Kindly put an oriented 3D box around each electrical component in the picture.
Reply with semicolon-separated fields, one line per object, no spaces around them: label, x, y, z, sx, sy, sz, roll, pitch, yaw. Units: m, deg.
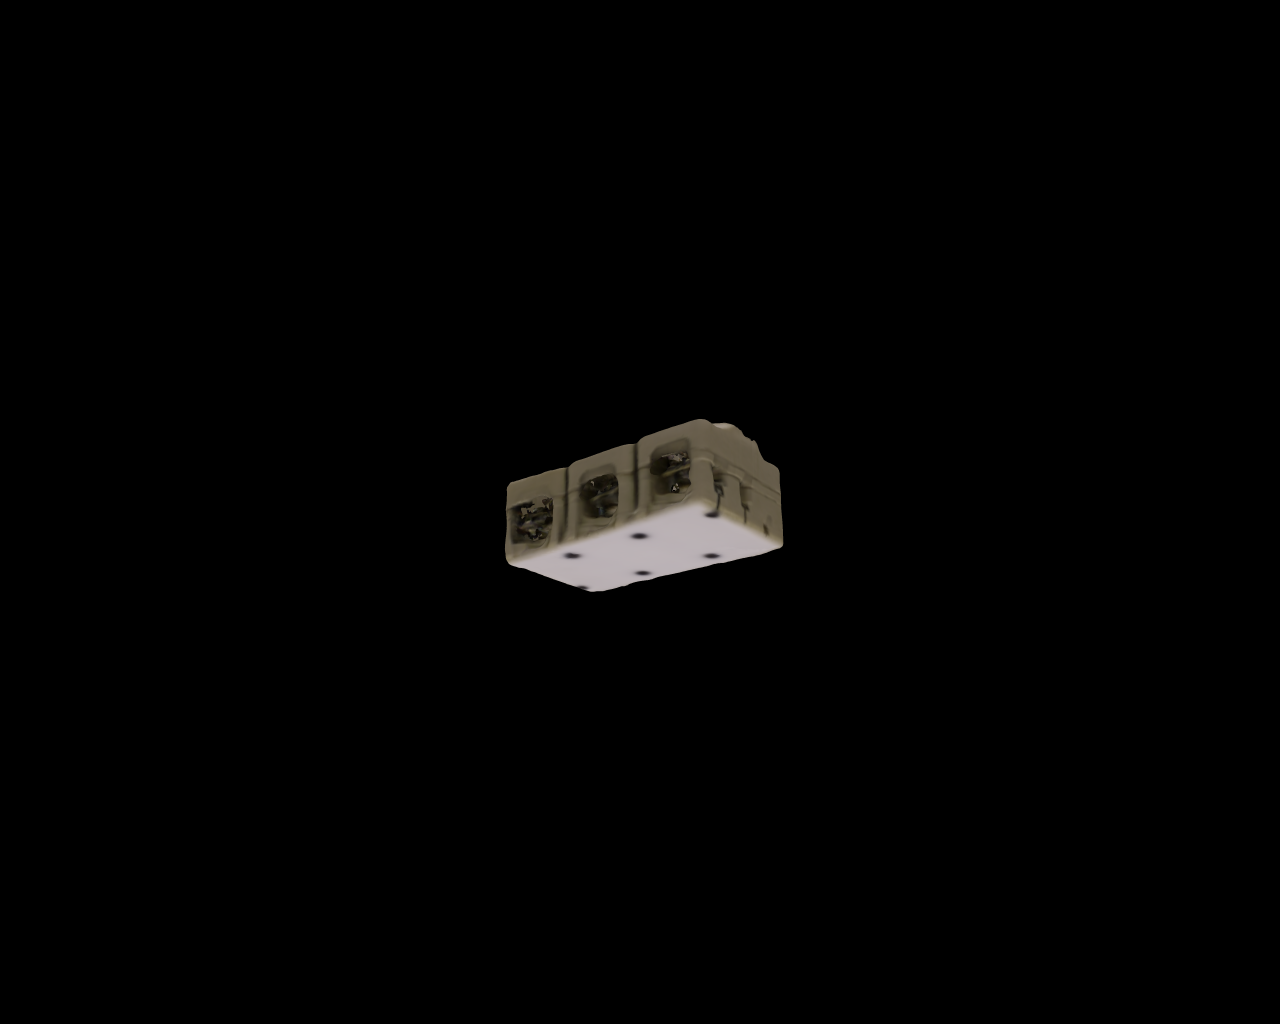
electrical component;0.001;-0.003;0.650;0.150;0.062;0.089;-16;-27;34
